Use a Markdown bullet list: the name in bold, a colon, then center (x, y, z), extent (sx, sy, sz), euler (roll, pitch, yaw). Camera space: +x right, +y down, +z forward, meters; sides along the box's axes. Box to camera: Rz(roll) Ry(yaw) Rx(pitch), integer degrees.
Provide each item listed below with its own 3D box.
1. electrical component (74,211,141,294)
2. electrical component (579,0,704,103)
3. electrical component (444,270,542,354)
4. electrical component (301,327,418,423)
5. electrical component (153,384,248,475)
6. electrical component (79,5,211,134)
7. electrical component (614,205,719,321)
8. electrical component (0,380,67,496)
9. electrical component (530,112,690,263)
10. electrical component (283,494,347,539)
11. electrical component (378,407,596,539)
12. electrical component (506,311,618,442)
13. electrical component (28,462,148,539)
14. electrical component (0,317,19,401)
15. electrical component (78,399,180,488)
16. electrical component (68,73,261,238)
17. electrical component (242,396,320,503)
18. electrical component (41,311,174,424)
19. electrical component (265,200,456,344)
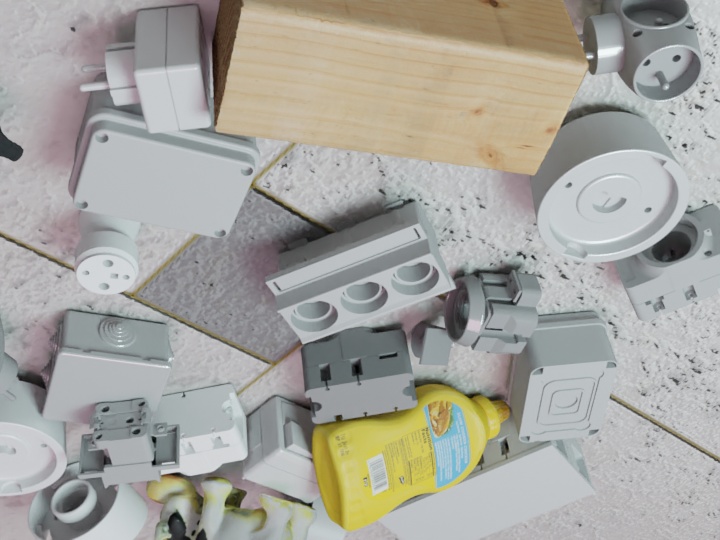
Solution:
- **electrical component**: center (-0.180, -0.016, 0.769), extent (0.045, 0.055, 0.045), euler (-5, 137, -4)
- **electrical component**: center (0.164, -0.143, 0.674), extent (0.079, 0.077, 0.044), euler (-8, 137, -1)
- **electrical component**: center (0.104, 0.034, 0.868), extent (0.057, 0.058, 0.078), euler (5, 135, -18)
- **electrical component**: center (-0.001, 0.086, 0.907), extent (0.089, 0.055, 0.050), euler (-10, 137, 1)
- **electrical component**: center (-0.148, 0.143, 0.947), extent (0.089, 0.050, 0.055), euler (-11, 137, 3)
- **electrical component**: center (-0.133, -0.121, 0.657), extent (0.077, 0.065, 0.047), euler (-7, 137, -2)
- **electrical component**: center (0.251, -0.008, 0.852), extent (0.089, 0.050, 0.055), euler (-22, 136, 14)
- **electrical component**: center (-0.301, 0.135, 0.906), extent (0.108, 0.060, 0.108), euler (-5, 137, -4)
- **electrical component**: center (0.174, -0.064, 0.772), extent (0.108, 0.060, 0.108), euler (-4, 137, -4)
- **electrical component**: center (-0.041, 0.245, 1.042), extent (0.064, 0.099, 0.099), euler (20, 130, -19)
- **electrical component**: center (0.118, 0.203, 1.047), extent (0.186, 0.060, 0.105), euler (-27, 134, 18)
- **electrical component**: center (0.174, 0.094, 0.942), extent (0.078, 0.057, 0.113), euler (-5, 137, -4)
- **electrical component**: center (-0.251, 0.225, 0.987), extent (0.099, 0.099, 0.064), euler (-16, 130, 7)
- **electrical component**: center (-0.292, 0.073, 0.830), extent (0.043, 0.077, 0.079), euler (-24, 135, 15)
- **electrical component**: center (-0.188, 0.138, 0.869), extent (0.081, 0.042, 0.063), euler (-6, 133, -3)
- **electrical component**: center (-0.130, -0.074, 0.715), extent (0.113, 0.057, 0.078), euler (11, 133, -20)
- **electrical component**: center (-0.053, 0.163, 0.976), extent (0.096, 0.061, 0.061), euler (29, 126, -33)
- **electrical component**: center (-0.205, 0.081, 0.873), extent (0.100, 0.048, 0.099), euler (10, 134, -19)
- **electrical component**: center (0.000, 0.000, 0.810), extent (0.121, 0.063, 0.078), euler (-21, 136, 13)
